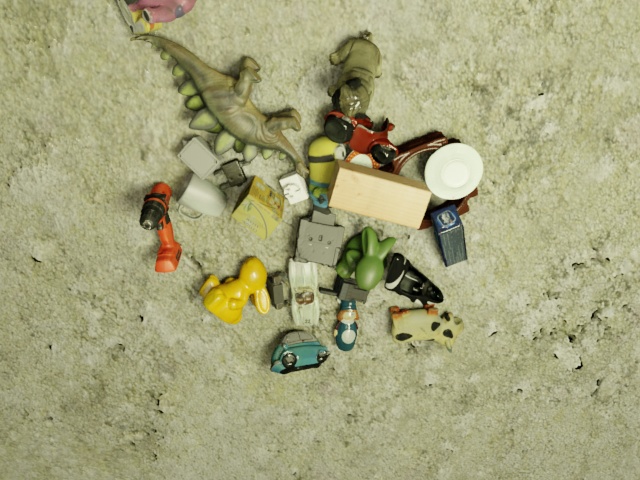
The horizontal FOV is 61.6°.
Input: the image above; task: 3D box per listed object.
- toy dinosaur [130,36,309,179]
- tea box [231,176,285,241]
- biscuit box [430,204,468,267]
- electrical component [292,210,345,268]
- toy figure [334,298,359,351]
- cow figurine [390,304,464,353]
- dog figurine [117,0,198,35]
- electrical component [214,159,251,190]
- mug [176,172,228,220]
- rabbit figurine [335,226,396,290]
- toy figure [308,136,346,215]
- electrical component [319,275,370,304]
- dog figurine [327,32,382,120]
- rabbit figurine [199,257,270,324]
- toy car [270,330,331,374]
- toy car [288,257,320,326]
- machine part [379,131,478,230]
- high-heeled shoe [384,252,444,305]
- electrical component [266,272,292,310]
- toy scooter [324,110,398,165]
[{"bbox_3d":[-0.201,-0.302,1.187,0.198,0.105,0.471,-39,103,16],"label":"toy dinosaur"},{"bbox_3d":[-0.139,-0.077,1.239,0.098,0.170,0.068,38,107,-13],"label":"tea box"},{"bbox_3d":[0.309,-0.006,1.277,0.063,0.059,0.202,-21,151,7],"label":"biscuit box"},{"bbox_3d":[-0.003,-0.004,1.313,0.115,0.058,0.134,9,91,-8],"label":"electrical component"},{"bbox_3d":[0.074,0.218,1.423,0.064,0.058,0.154,-13,116,-38],"label":"toy figure"},{"bbox_3d":[0.284,0.232,1.417,0.195,0.085,0.127,-5,105,-2],"label":"cow figurine"},{"bbox_3d":[-0.290,-0.513,1.107,0.219,0.192,0.108,-31,110,-26],"label":"dog figurine"},{"bbox_3d":[-0.203,-0.158,1.285,0.094,0.021,0.063,-21,111,6],"label":"electrical component"},{"bbox_3d":[-0.282,-0.092,1.279,0.107,0.081,0.109,27,103,-21],"label":"mug"},{"bbox_3d":[0.124,0.052,1.295,0.121,0.170,0.159,21,110,-11],"label":"rabbit figurine"},{"bbox_3d":[0.010,-0.152,1.258,0.089,0.082,0.180,0,120,-18],"label":"toy figure"},{"bbox_3d":[0.059,0.121,1.365,0.119,0.075,0.047,15,101,-11],"label":"electrical component"},{"bbox_3d":[0.083,-0.348,1.127,0.121,0.191,0.172,3,110,-3],"label":"dog figurine"},{"bbox_3d":[-0.195,0.127,1.353,0.162,0.122,0.173,42,86,-19],"label":"rabbit figurine"},{"bbox_3d":[-0.058,0.290,1.420,0.162,0.109,0.103,-9,68,-15],"label":"toy car"},{"bbox_3d":[-0.041,0.130,1.383,0.074,0.056,0.201,-3,112,0],"label":"toy car"},{"bbox_3d":[0.256,-0.138,1.270,0.201,0.087,0.201,-21,112,6],"label":"machine part"},{"bbox_3d":[0.238,0.103,1.310,0.145,0.248,0.086,15,73,13],"label":"high-heeled shoe"},{"bbox_3d":[-0.104,0.131,1.375,0.045,0.078,0.102,-11,107,-19],"label":"electrical component"},{"bbox_3d":[0.104,-0.249,1.215,0.184,0.135,0.075,30,138,6],"label":"toy scooter"}]
